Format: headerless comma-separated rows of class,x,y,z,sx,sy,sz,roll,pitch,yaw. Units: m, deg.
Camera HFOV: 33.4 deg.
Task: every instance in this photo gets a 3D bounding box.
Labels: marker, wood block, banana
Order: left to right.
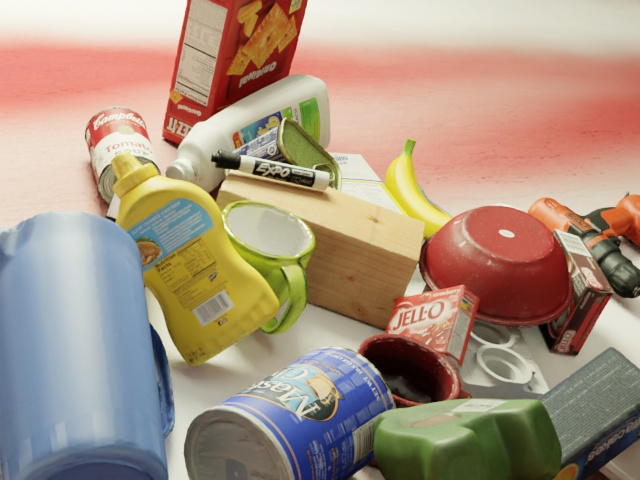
marker,-0.050,-0.070,1.066,0.121,0.020,0.020,11,32,-16
wood block,-0.007,0.001,1.087,0.206,0.090,0.090,20,29,0
banana,0.121,-0.039,1.218,0.037,0.070,0.198,11,33,-36

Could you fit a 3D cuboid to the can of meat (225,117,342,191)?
can of meat,-0.040,-0.072,1.153,0.102,0.084,0.057,41,38,-35

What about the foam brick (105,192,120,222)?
foam brick,-0.178,0.002,0.997,0.053,0.078,0.051,15,33,-8

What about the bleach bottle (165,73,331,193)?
bleach bottle,-0.083,-0.110,1.231,0.068,0.102,0.250,17,34,31

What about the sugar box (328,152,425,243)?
sugar box,0.038,-0.039,1.223,0.093,0.048,0.176,2,32,-27

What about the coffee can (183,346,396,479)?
coffee can,-0.021,0.152,0.823,0.103,0.103,0.140,35,33,24

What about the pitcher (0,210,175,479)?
pitcher,-0.176,0.104,0.801,0.149,0.145,0.243,-4,41,-16

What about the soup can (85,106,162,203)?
soup can,-0.209,-0.087,1.131,0.068,0.069,0.102,5,35,-25

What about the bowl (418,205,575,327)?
bowl,0.181,0.013,1.063,0.162,0.055,0.162,6,37,-5

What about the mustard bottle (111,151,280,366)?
mustard bottle,-0.123,0.007,0.928,0.191,0.096,0.058,57,2,-1

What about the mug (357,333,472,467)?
mug,0.074,0.143,0.915,0.117,0.082,0.093,12,31,-14

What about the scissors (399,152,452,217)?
scissors,0.104,-0.057,1.319,0.096,0.016,0.202,2,35,-28

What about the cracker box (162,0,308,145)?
cracker box,-0.095,-0.221,1.263,0.072,0.214,0.163,28,31,22

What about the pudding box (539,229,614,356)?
pudding box,0.268,0.057,1.161,0.039,0.090,0.113,14,30,-15

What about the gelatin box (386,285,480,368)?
gelatin box,0.100,0.085,0.998,0.030,0.089,0.073,39,57,-30

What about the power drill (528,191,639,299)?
power drill,0.379,0.002,1.346,0.187,0.057,0.185,-7,40,-38
